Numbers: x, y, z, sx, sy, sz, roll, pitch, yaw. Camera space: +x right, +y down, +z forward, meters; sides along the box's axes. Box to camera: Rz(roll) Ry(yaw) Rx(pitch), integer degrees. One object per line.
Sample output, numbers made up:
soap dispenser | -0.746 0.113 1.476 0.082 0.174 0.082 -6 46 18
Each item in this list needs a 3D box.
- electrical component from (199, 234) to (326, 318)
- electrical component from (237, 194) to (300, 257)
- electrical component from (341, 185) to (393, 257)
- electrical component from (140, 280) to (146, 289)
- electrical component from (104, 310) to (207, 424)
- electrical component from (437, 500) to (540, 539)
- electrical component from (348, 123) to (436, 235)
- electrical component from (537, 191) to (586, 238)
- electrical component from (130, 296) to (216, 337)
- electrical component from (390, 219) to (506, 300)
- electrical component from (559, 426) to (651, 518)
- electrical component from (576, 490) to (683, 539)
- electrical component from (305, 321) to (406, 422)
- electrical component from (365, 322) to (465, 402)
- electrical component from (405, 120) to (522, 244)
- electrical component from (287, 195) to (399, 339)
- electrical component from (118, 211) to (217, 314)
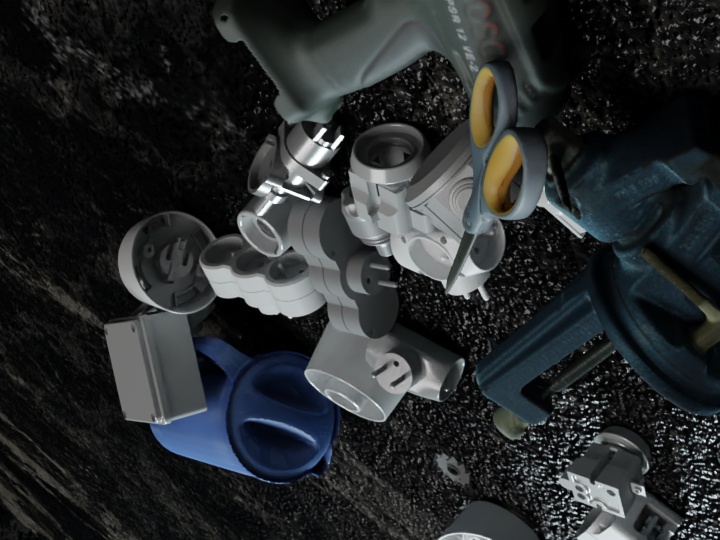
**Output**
electrical component | -0.084 0.016 1.004 0.138 0.052 0.073 13 139 39
electrical component | -0.071 -0.044 0.919 0.055 0.047 0.055 29 147 21
electrical component | 0.013 -0.039 0.835 0.043 0.043 0.062 13 140 40
electrical component | -0.197 -0.003 1.100 0.048 0.062 0.048 29 147 21
electrical component | -0.208 0.097 1.091 0.109 0.056 0.108 -9 93 60
electrical component | 0.132 0.282 1.082 0.099 0.064 0.099 29 147 21
electrical component | 0.025 -0.067 0.770 0.078 0.058 0.057 29 148 34
electrical component | 0.136 -0.048 0.688 0.046 0.040 0.040 41 150 -10
electrical component | -0.199 0.060 1.191 0.073 0.052 0.138 50 148 -14
electrical component | 0.072 -0.008 0.804 0.077 0.044 0.079 3 132 47
electrical component | 0.201 0.158 0.856 0.066 0.055 0.048 14 140 38
electrical component | 0.224 0.224 0.919 0.056 0.050 0.089 37 149 9
electrical component | -0.002 0.098 1.027 0.099 0.064 0.099 28 159 11
electrical component | 0.039 0.083 0.927 0.077 0.079 0.043 27 117 23
electrical component | 0.072 -0.060 0.706 0.051 0.080 0.080 42 150 -9
electrical component | 0.000 0.000 0.888 0.074 0.052 0.138 10 137 41
electrical component | -0.183 -0.008 1.043 0.064 0.099 0.099 -1 130 57
